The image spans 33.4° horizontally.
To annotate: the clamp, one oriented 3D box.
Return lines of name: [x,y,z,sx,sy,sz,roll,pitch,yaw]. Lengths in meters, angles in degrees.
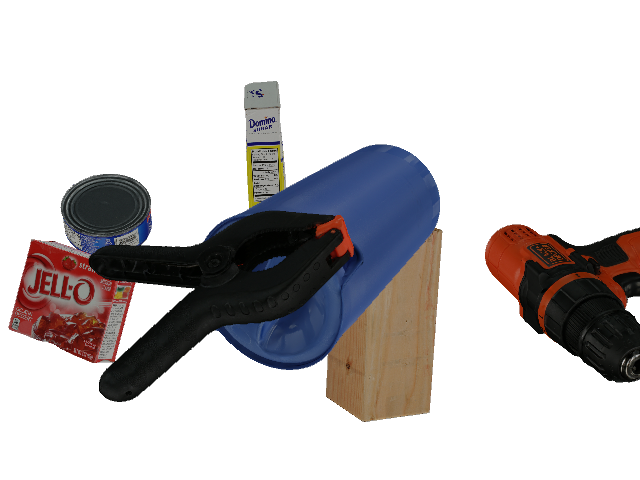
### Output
clamp: [-0.063,0.033,0.641,0.171,0.120,0.039,-15,-39,11]

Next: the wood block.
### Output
wood block: [0.068,0.083,1.179,0.090,0.206,0.091,-3,13,-28]

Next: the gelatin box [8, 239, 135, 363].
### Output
gelatin box: [-0.189,0.045,0.811,0.089,0.073,0.030,17,4,25]

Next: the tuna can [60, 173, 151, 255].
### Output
tuna can: [-0.207,-0.024,1.037,0.086,0.086,0.034,0,-44,-4]

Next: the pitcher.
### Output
pitcher: [0.003,0.004,0.929,0.149,0.145,0.242,23,31,20]

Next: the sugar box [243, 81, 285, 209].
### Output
sugar box: [-0.064,-0.086,1.233,0.048,0.176,0.093,-5,26,-1]

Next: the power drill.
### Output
power drill: [0.231,0.028,0.745,0.187,0.057,0.184,-9,28,-15]
